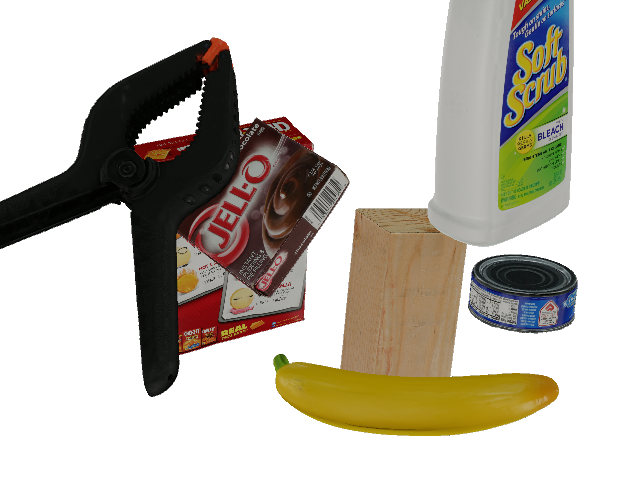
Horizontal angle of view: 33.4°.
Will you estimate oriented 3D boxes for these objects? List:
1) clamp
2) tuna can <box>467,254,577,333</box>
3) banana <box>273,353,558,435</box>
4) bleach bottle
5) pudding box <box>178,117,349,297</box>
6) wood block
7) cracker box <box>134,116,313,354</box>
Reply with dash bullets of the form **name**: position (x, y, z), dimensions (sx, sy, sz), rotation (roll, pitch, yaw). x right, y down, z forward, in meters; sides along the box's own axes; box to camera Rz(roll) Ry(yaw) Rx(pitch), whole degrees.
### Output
- **clamp**: position (-0.101, -0.024, 0.609), dimensions (0.165, 0.210, 0.036), rotation (34, -18, 14)
- **tuna can**: position (0.163, 0.041, 0.861), dimensions (0.086, 0.034, 0.086), rotation (1, 21, -1)
- **banana**: position (0.050, 0.098, 0.690), dimensions (0.198, 0.037, 0.069), rotation (5, 32, 18)
- **bleach bottle**: position (0.118, -0.127, 0.690), dimensions (0.102, 0.251, 0.068), rotation (-23, 33, -30)
- **pudding box**: position (-0.045, -0.026, 0.823), dimensions (0.090, 0.113, 0.039), rotation (33, -6, 31)
- **wood block**: position (0.083, 0.077, 1.101), dimensions (0.090, 0.206, 0.091), rotation (-1, 17, -20)
- **cracker box**: position (-0.097, -0.002, 1.043), dimensions (0.164, 0.214, 0.072), rotation (-14, 37, -23)
